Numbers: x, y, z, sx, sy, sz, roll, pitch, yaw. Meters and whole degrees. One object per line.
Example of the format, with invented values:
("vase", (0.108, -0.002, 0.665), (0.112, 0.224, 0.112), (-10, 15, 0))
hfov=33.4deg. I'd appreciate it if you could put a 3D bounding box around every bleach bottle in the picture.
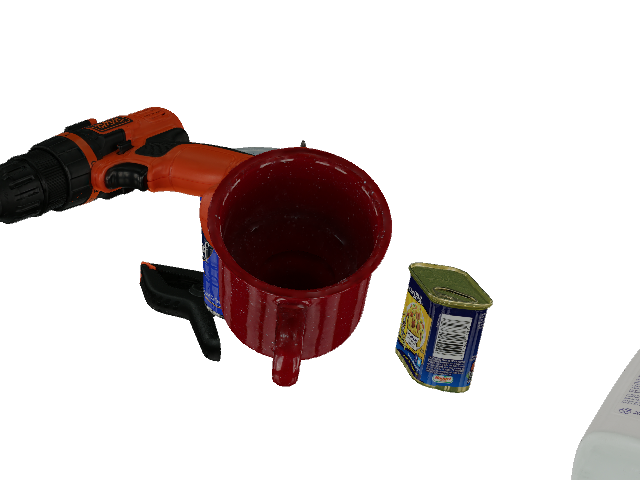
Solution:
("bleach bottle", (0.242, 0.095, 0.659), (0.103, 0.068, 0.250), (17, 29, 27))

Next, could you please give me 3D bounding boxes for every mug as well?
("mug", (-0.013, 0.022, 0.561), (0.093, 0.117, 0.081), (3, -34, -3))

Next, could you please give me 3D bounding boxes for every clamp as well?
("clamp", (-0.133, 0.072, 1.187), (0.210, 0.036, 0.164), (19, 23, 28))

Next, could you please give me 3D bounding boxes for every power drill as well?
("power drill", (-0.113, -0.040, 0.730), (0.188, 0.057, 0.184), (17, 31, 30))

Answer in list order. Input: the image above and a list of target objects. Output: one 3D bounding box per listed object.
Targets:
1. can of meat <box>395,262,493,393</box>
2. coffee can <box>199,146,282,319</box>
("can of meat", (0.106, 0.076, 0.941), (0.057, 0.084, 0.102), (7, 16, -12))
("coffee can", (-0.062, -0.007, 1.009), (0.103, 0.140, 0.103), (0, 22, 0))
